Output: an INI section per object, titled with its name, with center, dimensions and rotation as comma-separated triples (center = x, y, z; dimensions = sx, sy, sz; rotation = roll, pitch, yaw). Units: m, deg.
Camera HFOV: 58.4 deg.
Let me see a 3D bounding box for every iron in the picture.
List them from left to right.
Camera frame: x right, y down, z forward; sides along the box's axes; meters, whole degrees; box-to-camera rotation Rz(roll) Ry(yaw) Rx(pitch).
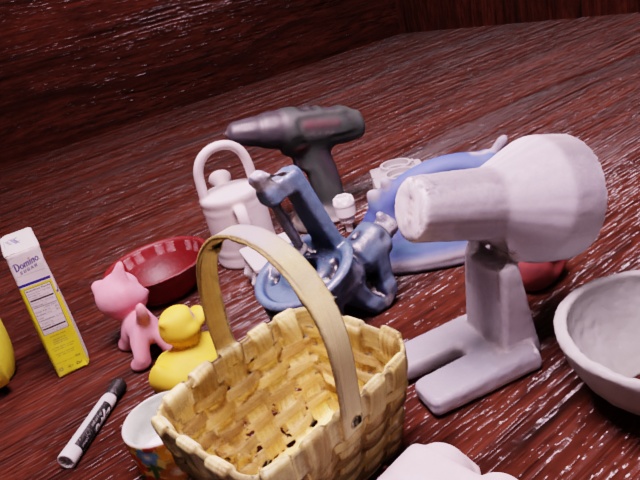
[iron]
center = 0.148, -0.045, 0.771
dimensions = 0.258, 0.142, 0.118
rotation = -15, 24, -3

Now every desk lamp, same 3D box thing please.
[desk lamp]
center = 0.156, 0.021, 0.535
dimensions = 0.203, 0.214, 0.117
rotation = -22, 25, -16

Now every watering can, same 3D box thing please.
[watering can]
center = -0.141, -0.062, 0.901
dimensions = 0.101, 0.194, 0.172
rotation = -31, 29, -32

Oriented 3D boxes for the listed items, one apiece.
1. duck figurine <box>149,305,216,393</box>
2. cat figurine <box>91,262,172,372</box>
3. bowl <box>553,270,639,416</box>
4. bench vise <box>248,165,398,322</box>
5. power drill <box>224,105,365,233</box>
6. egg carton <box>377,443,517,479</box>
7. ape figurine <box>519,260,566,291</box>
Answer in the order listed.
[duck figurine]
center = -0.159, 0.118, 0.654
dimensions = 0.077, 0.086, 0.105
rotation = 1, 28, 30
[cat figurine]
center = -0.241, 0.087, 0.727
dimensions = 0.067, 0.118, 0.127
rotation = -28, 28, -28
[bowl]
center = 0.285, 0.095, 0.475
dimensions = 0.167, 0.075, 0.167
rotation = -12, 24, 6
[bench vise]
center = -0.004, 0.002, 0.657
dimensions = 0.121, 0.220, 0.208
rotation = 3, 30, 34
[power drill]
center = -0.024, -0.124, 0.953
dimensions = 0.230, 0.209, 0.075
rotation = -22, 26, -17
[egg carton]
center = 0.070, 0.201, 0.370
dimensions = 0.151, 0.069, 0.107
rotation = -32, 30, -34
[ape figurine]
center = 0.243, 0.007, 0.667
dimensions = 0.077, 0.092, 0.076
rotation = 1, 28, 30
